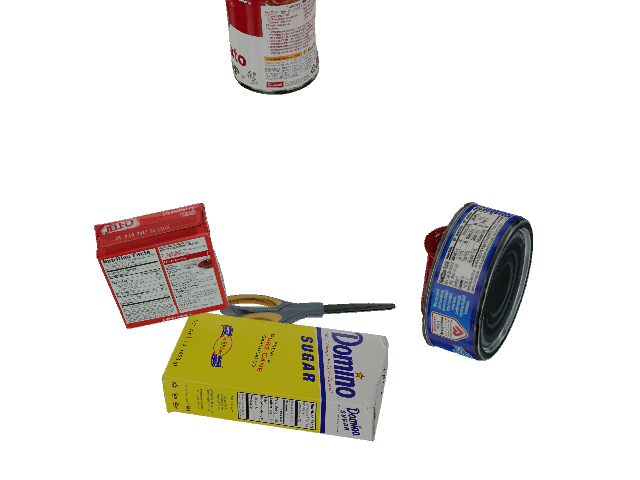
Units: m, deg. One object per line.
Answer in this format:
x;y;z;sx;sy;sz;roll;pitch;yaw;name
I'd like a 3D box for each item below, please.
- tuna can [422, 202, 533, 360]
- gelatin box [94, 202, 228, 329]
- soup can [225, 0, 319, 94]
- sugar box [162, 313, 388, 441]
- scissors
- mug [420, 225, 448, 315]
0.090;0.024;0.602;0.034;0.086;0.086;17;7;24;tuna can
-0.105;0.018;0.714;0.073;0.030;0.089;-12;-38;-3;gelatin box
-0.034;-0.166;0.775;0.068;0.102;0.068;-1;44;1;soup can
-0.035;0.111;0.894;0.176;0.048;0.093;4;35;9;sugar box
-0.014;0.086;1.194;0.201;0.016;0.096;4;23;-1;scissors
0.140;0.036;1.070;0.093;0.081;0.117;-6;32;-19;mug
